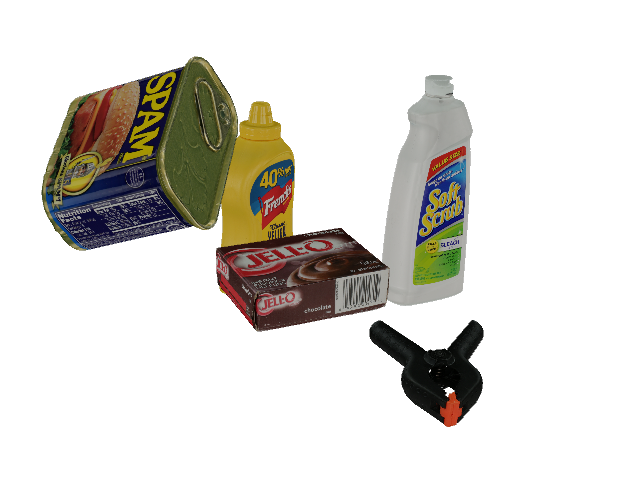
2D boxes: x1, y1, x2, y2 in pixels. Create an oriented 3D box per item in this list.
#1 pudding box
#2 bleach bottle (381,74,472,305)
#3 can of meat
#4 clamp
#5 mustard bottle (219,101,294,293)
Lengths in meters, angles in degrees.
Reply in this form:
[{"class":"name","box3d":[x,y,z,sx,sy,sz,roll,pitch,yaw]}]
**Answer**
[{"class":"pudding box","box3d":[-0.015,0.028,0.834,0.113,0.039,0.090,-8,25,-23]},{"class":"bleach bottle","box3d":[0.118,-0.058,1.193,0.102,0.251,0.068,-10,23,-27]},{"class":"can of meat","box3d":[-0.101,-0.047,0.598,0.084,0.102,0.057,-12,-44,23]},{"class":"clamp","box3d":[0.126,0.125,1.071,0.120,0.039,0.171,-9,29,-10]},{"class":"mustard bottle","box3d":[-0.062,-0.044,1.075,0.058,0.192,0.096,14,22,31]}]
